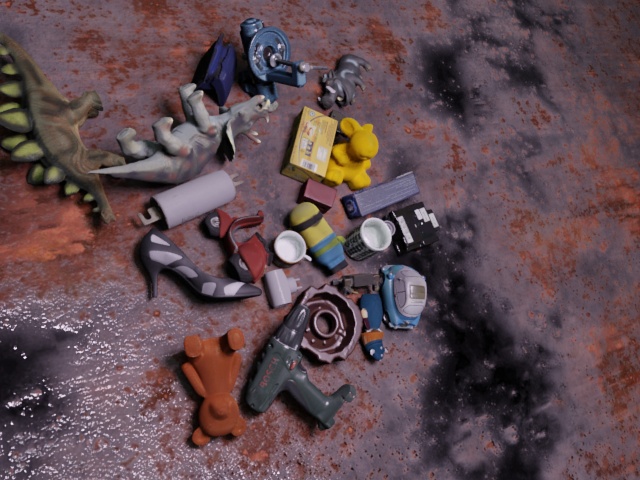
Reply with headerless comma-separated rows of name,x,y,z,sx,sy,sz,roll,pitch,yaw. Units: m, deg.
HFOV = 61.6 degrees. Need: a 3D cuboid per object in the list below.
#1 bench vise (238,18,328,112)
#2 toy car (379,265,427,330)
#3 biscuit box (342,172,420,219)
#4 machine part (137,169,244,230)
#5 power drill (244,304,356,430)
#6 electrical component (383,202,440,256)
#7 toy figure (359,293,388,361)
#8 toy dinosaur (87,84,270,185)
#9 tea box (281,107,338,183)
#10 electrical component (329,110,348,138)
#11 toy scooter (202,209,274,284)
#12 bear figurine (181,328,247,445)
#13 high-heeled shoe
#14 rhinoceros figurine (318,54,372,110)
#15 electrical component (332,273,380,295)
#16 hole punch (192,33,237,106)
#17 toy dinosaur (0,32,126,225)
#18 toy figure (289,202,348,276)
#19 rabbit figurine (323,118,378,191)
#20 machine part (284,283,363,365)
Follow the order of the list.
bench vise,-0.106,-0.386,1.233,0.129,0.241,0.223,-24,126,-36
toy car,0.204,0.128,1.280,0.109,0.103,0.161,8,67,-21
biscuit box,0.155,-0.113,1.359,0.203,0.059,0.062,-22,95,-30
machine part,-0.269,-0.088,1.149,0.243,0.079,0.079,-29,86,-31
power drill,-0.028,0.273,1.096,0.207,0.086,0.232,38,84,-15
electrical component,0.242,-0.031,1.378,0.134,0.058,0.115,-16,82,-29
toy figure,0.122,0.201,1.242,0.064,0.058,0.154,2,77,-17
toy dinosaur,-0.283,-0.192,1.127,0.405,0.131,0.192,-46,129,-26
tea box,-0.025,-0.228,1.316,0.098,0.068,0.169,22,63,-17
electrical component,0.041,-0.307,1.401,0.094,0.021,0.063,24,64,-14
toy scooter,-0.159,0.001,1.173,0.135,0.075,0.184,-27,81,-30
bear figurine,-0.199,0.282,1.027,0.120,0.132,0.196,-3,68,-20
high-heeled shoe,-0.243,0.051,1.103,0.249,0.086,0.145,3,77,-14
rhinoceros figurine,0.062,-0.418,1.420,0.112,0.073,0.190,32,62,-13
electrical component,0.089,0.102,1.250,0.102,0.078,0.045,-5,88,-32
hole punch,-0.235,-0.388,1.254,0.092,0.116,0.142,27,63,-24
toy dinosaur,-0.530,-0.233,1.063,0.198,0.105,0.471,-24,85,-29
toy figure,0.000,-0.006,1.239,0.082,0.089,0.180,-33,85,-38
rabbit figurine,0.092,-0.214,1.307,0.122,0.173,0.162,14,71,-16
machine part,0.008,0.188,1.195,0.179,0.056,0.179,9,69,-23
